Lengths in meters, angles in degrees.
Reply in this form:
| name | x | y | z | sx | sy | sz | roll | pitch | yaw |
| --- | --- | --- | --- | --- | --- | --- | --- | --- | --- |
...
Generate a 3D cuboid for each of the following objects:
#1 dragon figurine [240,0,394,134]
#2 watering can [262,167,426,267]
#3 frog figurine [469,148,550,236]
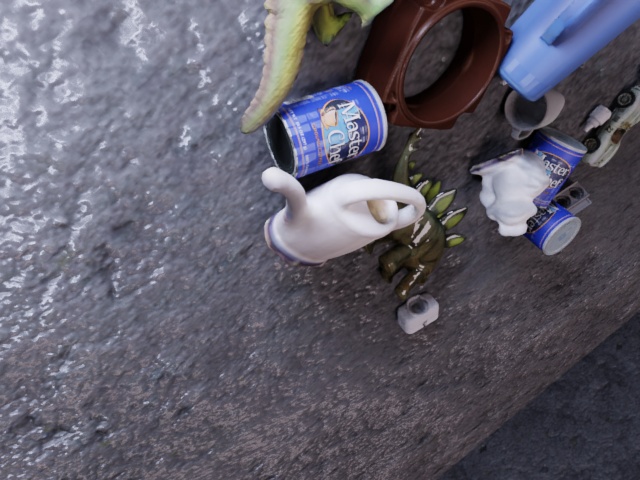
| name | x | y | z | sx | sy | sz | roll | pitch | yaw |
| --- | --- | --- | --- | --- | --- | --- | --- | --- | --- |
| dragon figurine | -0.024 | -0.325 | 0.545 | 0.240 | 0.124 | 0.408 | 37 | 99 | -32 |
| watering can | 0.002 | -0.037 | 0.742 | 0.347 | 0.105 | 0.221 | 5 | 156 | -45 |
| frog figurine | 0.381 | -0.093 | 1.005 | 0.136 | 0.159 | 0.124 | -21 | -176 | 31 |
